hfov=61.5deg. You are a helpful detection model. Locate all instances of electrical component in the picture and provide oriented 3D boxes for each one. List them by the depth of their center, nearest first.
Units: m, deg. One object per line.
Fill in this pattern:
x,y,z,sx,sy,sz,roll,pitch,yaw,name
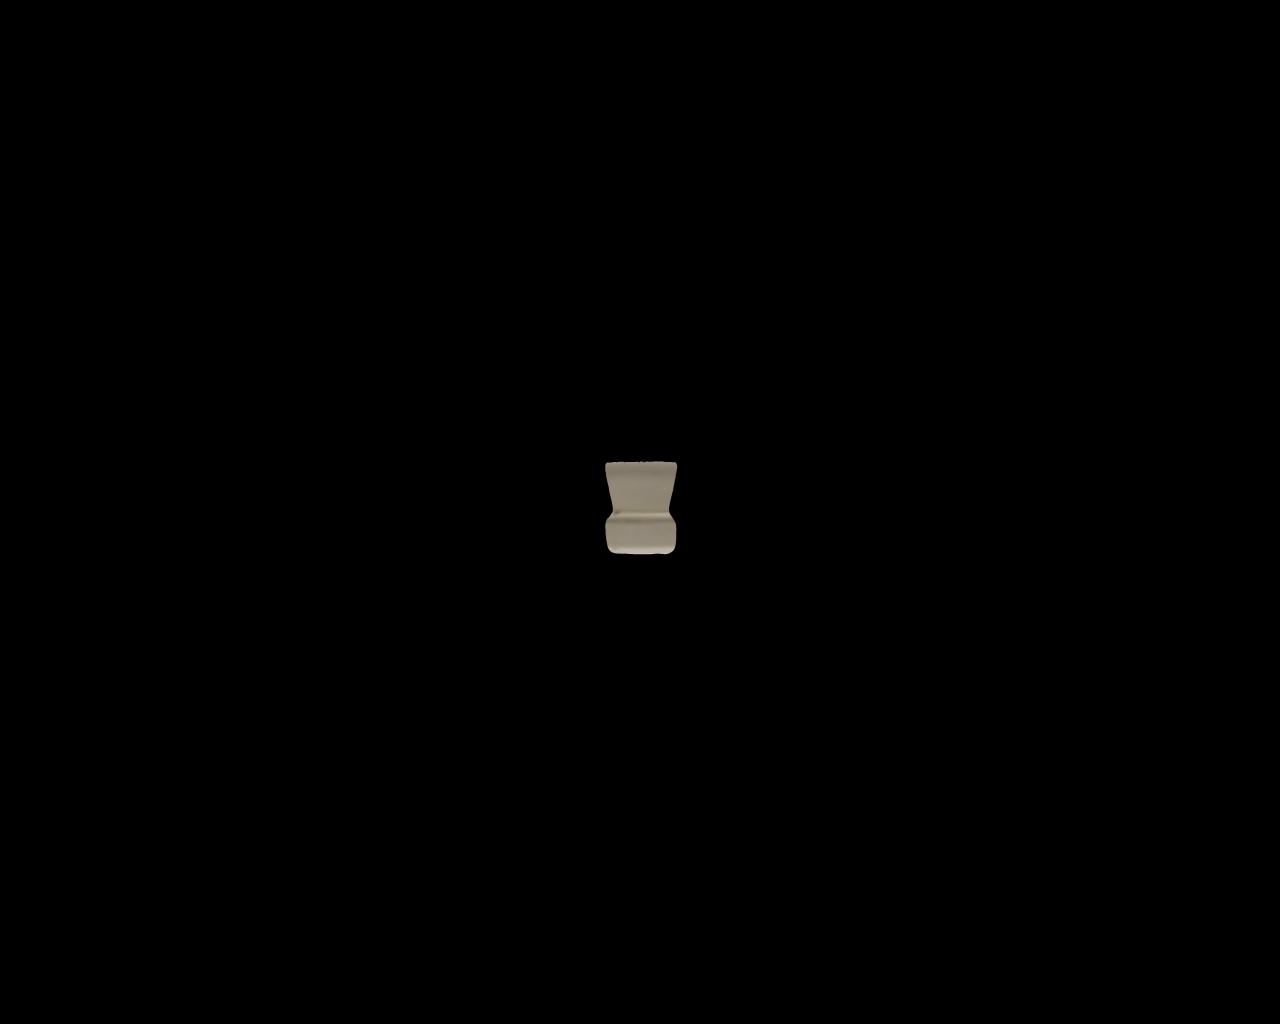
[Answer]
0.001,-0.003,0.650,0.045,0.055,0.045,0,0,0,electrical component
